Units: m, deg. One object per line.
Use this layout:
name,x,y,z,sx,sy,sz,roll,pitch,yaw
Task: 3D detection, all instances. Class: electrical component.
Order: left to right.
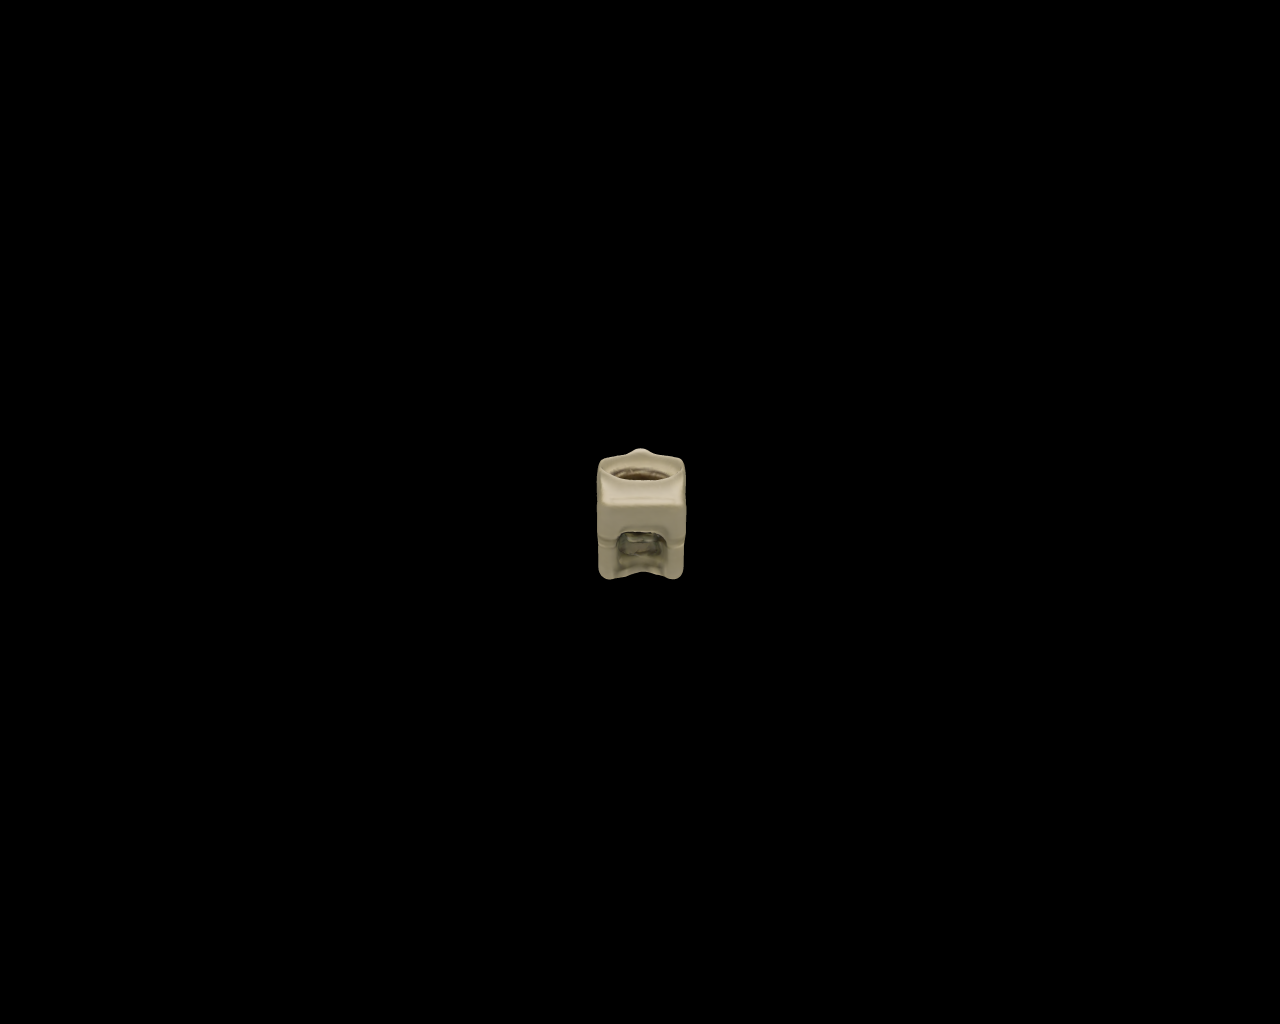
electrical component,0.001,-0.003,0.650,0.050,0.055,0.090,0,21,0
